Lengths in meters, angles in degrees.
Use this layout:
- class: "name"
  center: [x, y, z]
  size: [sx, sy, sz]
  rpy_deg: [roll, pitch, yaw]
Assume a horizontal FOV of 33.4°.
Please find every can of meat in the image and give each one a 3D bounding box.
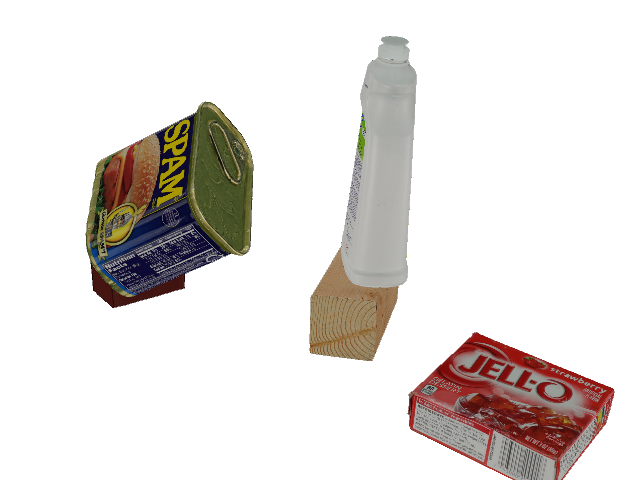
- class: "can of meat"
  center: [-0.091, -0.024, 0.646]
  size: [0.084, 0.102, 0.057]
  rpy_deg: [-23, -47, 22]

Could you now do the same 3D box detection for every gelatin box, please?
- class: "gelatin box"
  center: [0.104, 0.091, 0.584]
  size: [0.089, 0.030, 0.073]
  rpy_deg: [22, 36, 29]

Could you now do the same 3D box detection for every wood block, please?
- class: "wood block"
  center: [0.052, 0.083, 1.513]
  size: [0.091, 0.090, 0.206]
  rpy_deg: [6, 21, 11]

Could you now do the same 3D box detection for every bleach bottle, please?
- class: "bleach bottle"
  center: [0.065, -0.083, 1.106]
  size: [0.068, 0.251, 0.102]
  rpy_deg: [1, 28, -8]

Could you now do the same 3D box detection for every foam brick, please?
- class: "foam brick"
  center: [-0.175, 0.024, 1.023]
  size: [0.078, 0.051, 0.053]
  rpy_deg: [-15, 25, -30]
